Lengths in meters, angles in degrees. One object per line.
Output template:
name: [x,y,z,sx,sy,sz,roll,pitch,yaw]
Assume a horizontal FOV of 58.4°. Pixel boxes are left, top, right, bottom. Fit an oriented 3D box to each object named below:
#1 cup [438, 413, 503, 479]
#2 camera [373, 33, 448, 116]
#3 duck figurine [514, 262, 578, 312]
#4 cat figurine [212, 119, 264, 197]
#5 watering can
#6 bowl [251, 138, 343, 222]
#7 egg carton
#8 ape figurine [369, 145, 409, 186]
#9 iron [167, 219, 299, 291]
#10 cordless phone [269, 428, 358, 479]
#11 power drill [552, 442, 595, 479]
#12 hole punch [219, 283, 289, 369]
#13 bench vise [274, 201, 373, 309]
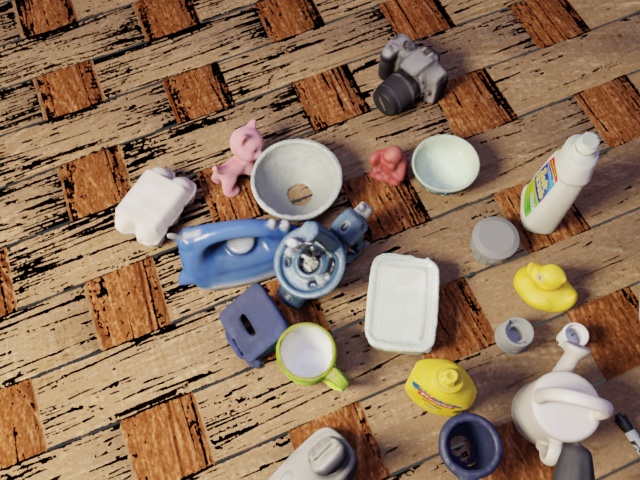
cup: [0.215,0.323,0.851,0.091,0.095,0.118,9,68,7]
camera: [0.160,-0.320,1.121,0.137,0.101,0.143,-40,71,-13]
duck figurine: [0.383,0.072,0.954,0.104,0.086,0.077,30,72,14]
cat figurine: [-0.149,-0.158,1.058,0.128,0.118,0.067,-43,71,-14]
watering can: [0.350,0.233,0.828,0.101,0.194,0.173,-3,67,2]
bowl: [-0.040,-0.098,1.051,0.167,0.075,0.167,-1,67,2]
egg carton: [-0.301,-0.062,1.052,0.107,0.069,0.150,27,71,13]
ape figurine: [0.131,-0.143,1.053,0.076,0.092,0.077,-24,68,-7]
iron: [-0.128,0.000,0.978,0.258,0.141,0.118,-11,67,-2]
cordless phone: [-0.015,0.334,0.808,0.094,0.185,0.148,41,75,18]
power drill: [0.302,0.391,0.756,0.075,0.208,0.230,9,68,7]
hole punch: [-0.107,0.142,0.945,0.101,0.091,0.108,-33,69,-10]
bench vise: [-0.002,-0.001,0.930,0.121,0.220,0.207,23,70,12]
